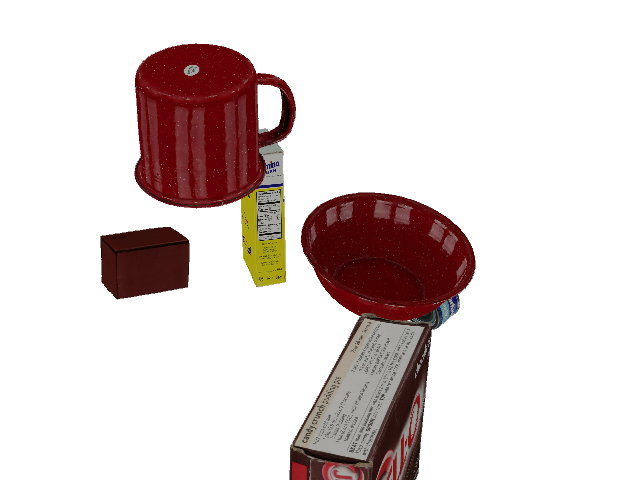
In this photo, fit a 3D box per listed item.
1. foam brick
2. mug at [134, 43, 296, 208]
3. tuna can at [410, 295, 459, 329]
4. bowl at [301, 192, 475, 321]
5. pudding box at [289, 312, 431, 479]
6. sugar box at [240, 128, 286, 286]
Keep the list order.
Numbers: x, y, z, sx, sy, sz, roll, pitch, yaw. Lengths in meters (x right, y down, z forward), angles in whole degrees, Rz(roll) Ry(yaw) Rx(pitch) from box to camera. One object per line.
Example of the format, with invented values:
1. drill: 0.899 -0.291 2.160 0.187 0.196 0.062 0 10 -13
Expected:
1. foam brick: -0.177 0.021 1.074 0.078 0.051 0.053 -9 21 -26
2. mug: -0.072 -0.084 0.734 0.117 0.081 0.093 -11 39 -16
3. tuna can: 0.115 0.059 1.215 0.033 0.086 0.086 -38 18 -24
4. bowl: 0.059 0.024 0.987 0.162 0.055 0.162 6 39 -5
5. pudding box: 0.018 0.098 0.473 0.039 0.090 0.113 10 29 12
6. sugar box: -0.073 -0.041 1.328 0.048 0.176 0.093 -9 25 -12
